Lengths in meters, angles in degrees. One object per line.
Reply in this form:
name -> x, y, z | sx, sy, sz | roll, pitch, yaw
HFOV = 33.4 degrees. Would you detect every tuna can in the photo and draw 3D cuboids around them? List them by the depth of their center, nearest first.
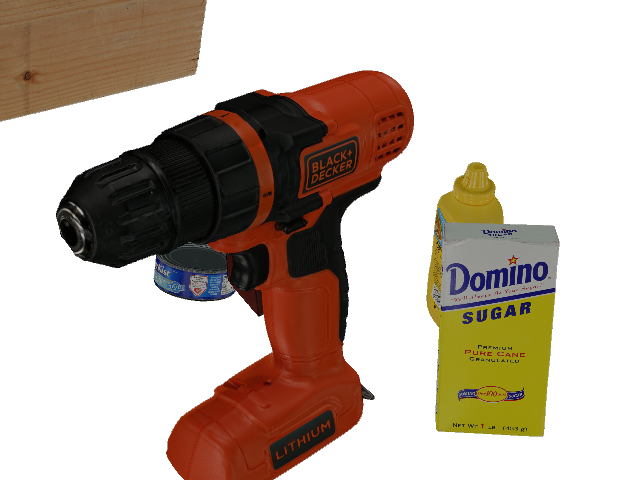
tuna can -> -0.124, 0.030, 1.071 | 0.086, 0.034, 0.086 | 8, 18, -3

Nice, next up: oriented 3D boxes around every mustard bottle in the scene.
mustard bottle -> 0.149, 0.006, 1.092 | 0.058, 0.192, 0.096 | -10, 37, -15

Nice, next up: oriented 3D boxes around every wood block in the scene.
wood block -> -0.202, -0.167, 0.837 | 0.205, 0.091, 0.090 | -20, 52, -34

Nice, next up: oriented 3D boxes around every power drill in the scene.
power drill -> -0.033, 0.026, 0.486 | 0.184, 0.188, 0.057 | -24, 41, -38

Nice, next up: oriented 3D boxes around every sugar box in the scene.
sugar box -> 0.144, 0.075, 0.884 | 0.093, 0.176, 0.048 | 1, 22, 6

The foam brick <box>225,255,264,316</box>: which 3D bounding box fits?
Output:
foam brick -> -0.034, 0.000, 0.727 | 0.052, 0.078, 0.051 | -18, 35, -22
